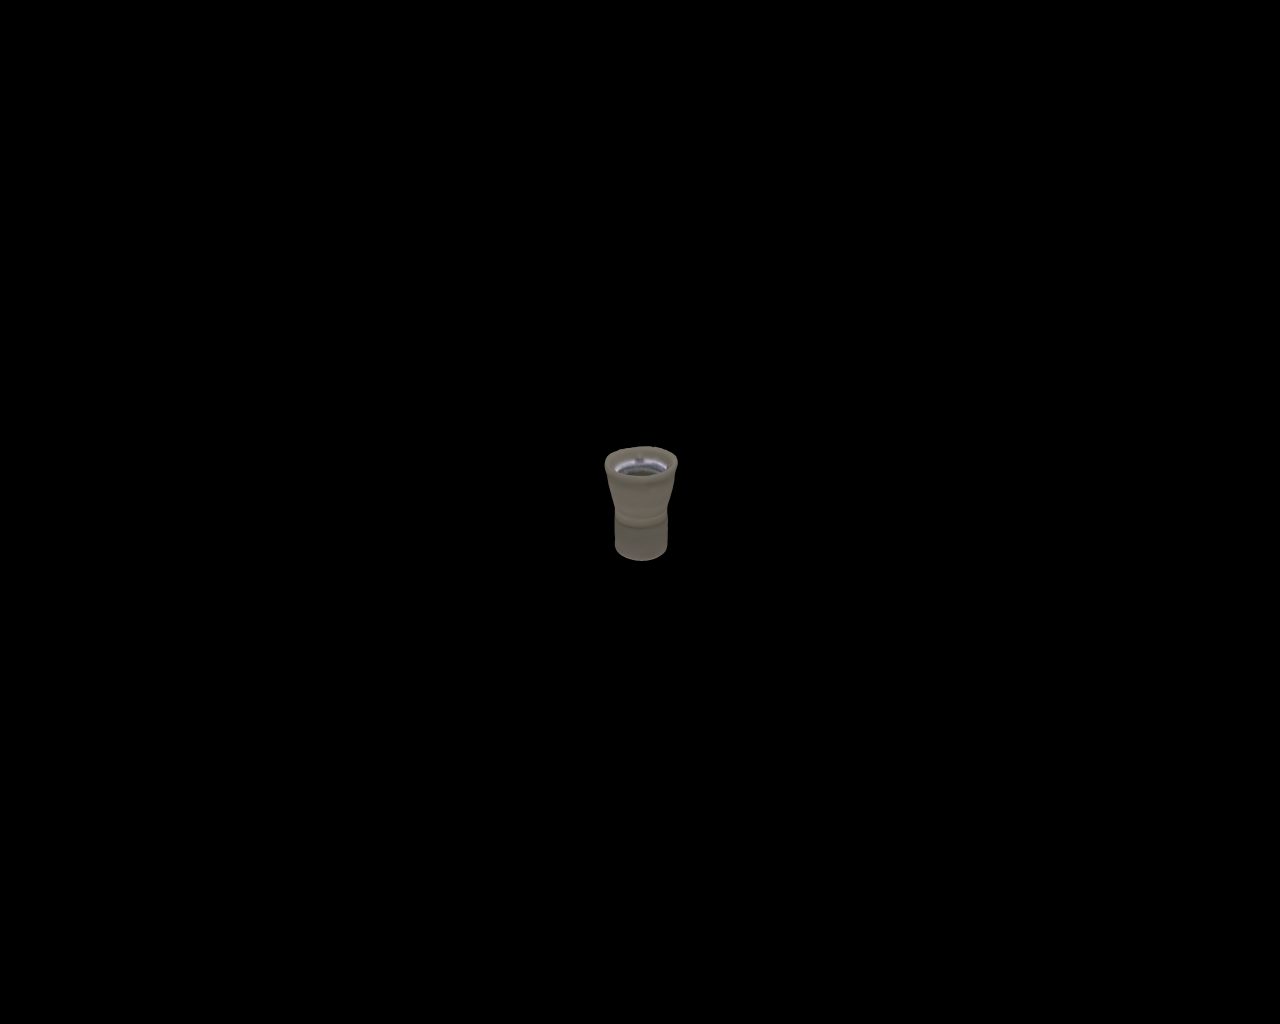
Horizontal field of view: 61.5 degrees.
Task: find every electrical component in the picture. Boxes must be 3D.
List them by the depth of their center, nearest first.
[{"bbox_3d":[0.001,-0.003,0.650,0.044,0.065,0.044,0,29,0],"label":"electrical component"}]
